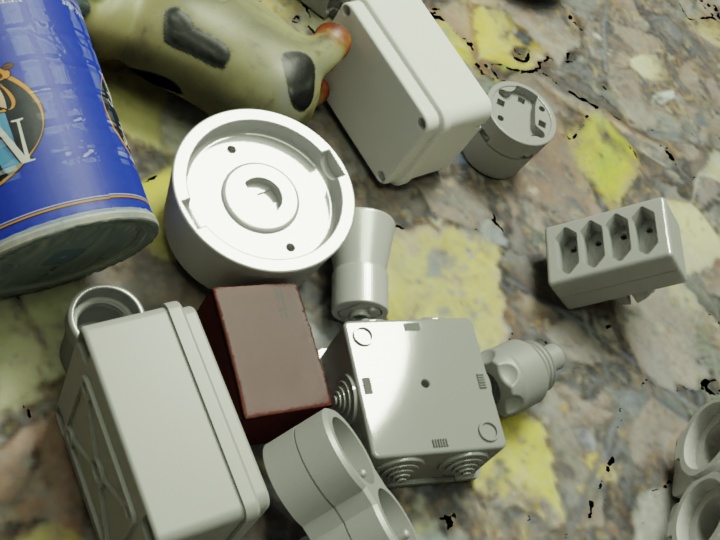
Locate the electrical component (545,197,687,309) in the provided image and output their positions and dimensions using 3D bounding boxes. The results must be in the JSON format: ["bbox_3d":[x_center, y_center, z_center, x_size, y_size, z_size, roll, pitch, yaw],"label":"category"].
[{"bbox_3d":[0.179,-0.001,0.732,0.076,0.083,0.047,44,39,-46],"label":"electrical component"}]

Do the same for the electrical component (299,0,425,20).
[{"bbox_3d":[0.000,-0.211,0.778,0.095,0.059,0.053,37,52,-1],"label":"electrical component"}]

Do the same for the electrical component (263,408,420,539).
[{"bbox_3d":[-0.011,0.148,0.552,0.074,0.052,0.138,-32,89,8],"label":"electrical component"}]

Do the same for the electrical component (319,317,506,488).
[{"bbox_3d":[0.029,0.075,0.622,0.100,0.048,0.099,-1,60,-23],"label":"electrical component"}]

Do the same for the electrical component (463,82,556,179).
[{"bbox_3d":[0.104,-0.098,0.765,0.055,0.047,0.055,12,56,-19],"label":"electrical component"}]

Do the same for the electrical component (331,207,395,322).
[{"bbox_3d":[0.000,0.000,0.660,0.044,0.044,0.065,11,61,-20],"label":"electrical component"}]

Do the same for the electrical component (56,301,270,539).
[{"bbox_3d":[-0.099,0.088,0.514,0.056,0.108,0.108,-13,67,-29],"label":"electrical component"}]

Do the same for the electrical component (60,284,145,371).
[{"bbox_3d":[-0.137,0.035,0.567,0.040,0.046,0.040,12,56,-19],"label":"electrical component"}]

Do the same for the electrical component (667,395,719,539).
[{"bbox_3d":[0.253,0.113,0.618,0.060,0.186,0.105,26,53,-9],"label":"electrical component"}]

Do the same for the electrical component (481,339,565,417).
[{"bbox_3d":[0.101,0.063,0.667,0.062,0.043,0.043,-19,70,-35],"label":"electrical component"}]

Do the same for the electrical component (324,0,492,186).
[{"bbox_3d":[0.024,-0.123,0.723,0.057,0.078,0.113,-20,71,-37],"label":"electrical component"}]

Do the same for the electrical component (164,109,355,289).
[{"bbox_3d":[-0.064,-0.033,0.635,0.108,0.060,0.108,10,60,-18],"label":"electrical component"}]
